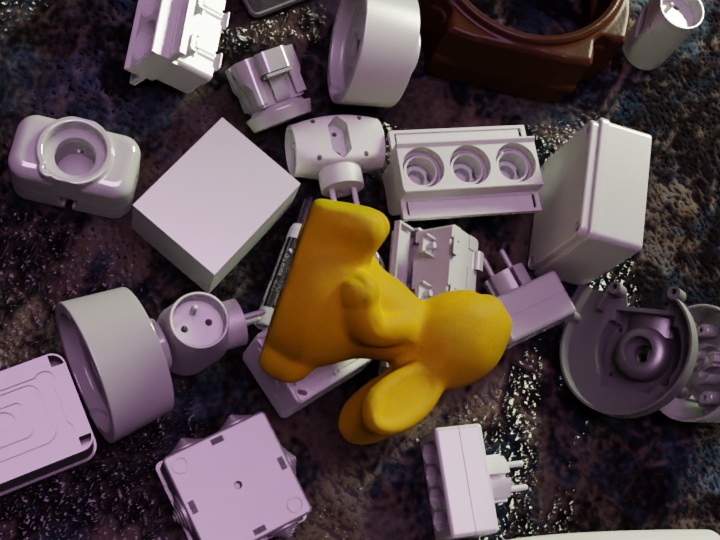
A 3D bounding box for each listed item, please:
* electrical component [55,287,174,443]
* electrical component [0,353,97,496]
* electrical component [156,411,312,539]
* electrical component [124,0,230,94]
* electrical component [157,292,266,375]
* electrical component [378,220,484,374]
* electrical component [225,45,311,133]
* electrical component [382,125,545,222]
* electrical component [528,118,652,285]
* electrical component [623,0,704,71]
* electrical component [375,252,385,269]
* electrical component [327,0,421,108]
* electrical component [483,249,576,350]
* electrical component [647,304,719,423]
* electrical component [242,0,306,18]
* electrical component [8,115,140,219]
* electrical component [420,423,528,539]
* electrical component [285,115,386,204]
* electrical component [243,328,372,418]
[{"bbox_3d":[-0.172,0.064,0.783,0.060,0.108,0.108,-21,78,-25],"label":"electrical component"},{"bbox_3d":[-0.254,0.117,0.770,0.113,0.057,0.078,-20,78,-19],"label":"electrical component"},{"bbox_3d":[-0.093,0.162,0.798,0.100,0.048,0.099,-24,79,-19],"label":"electrical component"},{"bbox_3d":[-0.148,-0.215,0.899,0.063,0.079,0.121,22,65,-37],"label":"electrical component"},{"bbox_3d":[-0.111,0.045,0.817,0.079,0.077,0.043,-15,75,-22],"label":"electrical component"},{"bbox_3d":[0.058,0.028,0.863,0.079,0.063,0.121,29,60,-47],"label":"electrical component"},{"bbox_3d":[-0.074,-0.150,0.896,0.058,0.078,0.057,-23,98,-19],"label":"electrical component"},{"bbox_3d":[0.085,-0.078,0.912,0.121,0.063,0.078,-4,73,-15],"label":"electrical component"},{"bbox_3d":[0.193,-0.054,0.906,0.056,0.108,0.108,15,69,-11],"label":"electrical component"},{"bbox_3d":[0.286,-0.239,1.007,0.043,0.077,0.079,20,68,-6],"label":"electrical component"},{"bbox_3d":[0.000,0.000,0.866,0.043,0.062,0.043,4,72,-12],"label":"electrical component"},{"bbox_3d":[0.017,-0.190,0.913,0.060,0.108,0.108,7,70,-17],"label":"electrical component"},{"bbox_3d":[0.128,0.019,0.898,0.066,0.047,0.076,-24,79,-19],"label":"electrical component"},{"bbox_3d":[0.293,0.080,0.893,0.064,0.099,0.099,11,70,-16],"label":"electrical component"},{"bbox_3d":[-0.070,-0.294,0.952,0.109,0.056,0.108,-26,79,-19],"label":"electrical component"},{"bbox_3d":[-0.223,-0.082,0.843,0.095,0.059,0.053,13,70,-9],"label":"electrical component"},{"bbox_3d":[0.095,0.165,0.842,0.076,0.047,0.083,-4,73,-14],"label":"electrical component"},{"bbox_3d":[-0.018,-0.086,0.901,0.077,0.043,0.079,-6,73,-15],"label":"electrical component"},{"bbox_3d":[-0.035,0.064,0.841,0.096,0.061,0.061,-30,80,-28],"label":"electrical component"}]
